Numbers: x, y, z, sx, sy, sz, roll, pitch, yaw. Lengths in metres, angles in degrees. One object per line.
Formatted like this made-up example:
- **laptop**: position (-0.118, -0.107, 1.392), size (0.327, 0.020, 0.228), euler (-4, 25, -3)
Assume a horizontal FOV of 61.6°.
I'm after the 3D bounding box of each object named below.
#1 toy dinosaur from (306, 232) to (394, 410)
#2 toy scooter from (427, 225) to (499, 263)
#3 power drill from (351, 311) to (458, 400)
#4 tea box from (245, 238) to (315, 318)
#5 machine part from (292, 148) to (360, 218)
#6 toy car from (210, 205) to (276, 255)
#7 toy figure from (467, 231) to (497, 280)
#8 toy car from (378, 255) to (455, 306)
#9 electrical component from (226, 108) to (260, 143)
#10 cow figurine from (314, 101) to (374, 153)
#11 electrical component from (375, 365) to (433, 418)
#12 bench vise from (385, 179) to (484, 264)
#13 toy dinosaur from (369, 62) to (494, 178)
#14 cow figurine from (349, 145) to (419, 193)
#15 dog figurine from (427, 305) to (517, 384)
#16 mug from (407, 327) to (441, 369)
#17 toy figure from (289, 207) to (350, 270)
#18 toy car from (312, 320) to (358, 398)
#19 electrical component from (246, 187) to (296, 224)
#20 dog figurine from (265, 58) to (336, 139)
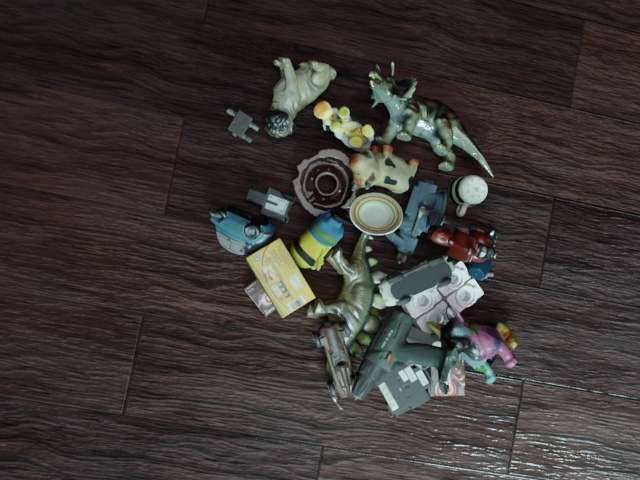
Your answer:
- **toy dinosaur**: position (0.072, 0.180, 1.334), size (0.198, 0.105, 0.471), euler (19, 91, -9)
- **toy scooter**: position (0.351, 0.015, 1.258), size (0.184, 0.135, 0.075), euler (12, 103, -24)
- **power drill**: position (0.201, 0.287, 1.238), size (0.208, 0.085, 0.232), euler (10, 63, 33)
- **tea box**: position (-0.097, 0.091, 1.293), size (0.098, 0.068, 0.169), euler (-29, 89, -10)
- **machine part**: position (0.016, -0.140, 1.358), size (0.179, 0.056, 0.179), euler (0, 90, -6)
- **toy car**: position (-0.196, -0.017, 1.310), size (0.162, 0.109, 0.102), euler (21, 104, 3)
- **toy figure**: position (0.418, 0.033, 1.381), size (0.058, 0.064, 0.154), euler (25, 51, 7)
- **toy car**: position (0.239, 0.099, 1.312), size (0.202, 0.056, 0.073), euler (-21, 90, -15)
- **electrical component**: position (-0.202, -0.289, 1.354), size (0.094, 0.021, 0.063), euler (32, 86, -5)
- **cow figurine**: position (0.061, -0.285, 1.357), size (0.167, 0.098, 0.068), euler (40, 90, 15)
- **electrical component**: position (0.214, 0.367, 1.352), size (0.134, 0.058, 0.115), euler (-28, 80, -1)
- **bench vise**: position (0.290, -0.028, 1.357), size (0.241, 0.129, 0.223), euler (18, 89, -2)
- **toy dinosaur**: position (0.275, -0.302, 1.366), size (0.405, 0.131, 0.192), euler (21, 75, -15)
- **cow figurine**: position (0.149, -0.167, 1.324), size (0.195, 0.086, 0.127), euler (18, 80, -37)
- **dog figurine**: position (0.374, 0.234, 1.326), size (0.219, 0.191, 0.108), euler (38, 124, -7)
- **mug**: position (0.226, 0.265, 1.331), size (0.109, 0.107, 0.080), euler (-31, 133, -31)
- **toy figure**: position (-0.003, -0.006, 1.313), size (0.089, 0.082, 0.180), euler (34, 118, -5)
- **toy car**: position (0.046, 0.287, 1.275), size (0.089, 0.053, 0.202), euler (-18, 103, -11)
- **electrical component**: position (-0.125, -0.091, 1.344), size (0.119, 0.048, 0.074), euler (16, 86, -5)
- **dog figurine**: position (-0.049, -0.348, 1.346), size (0.172, 0.121, 0.190), euler (3, 102, -3)
